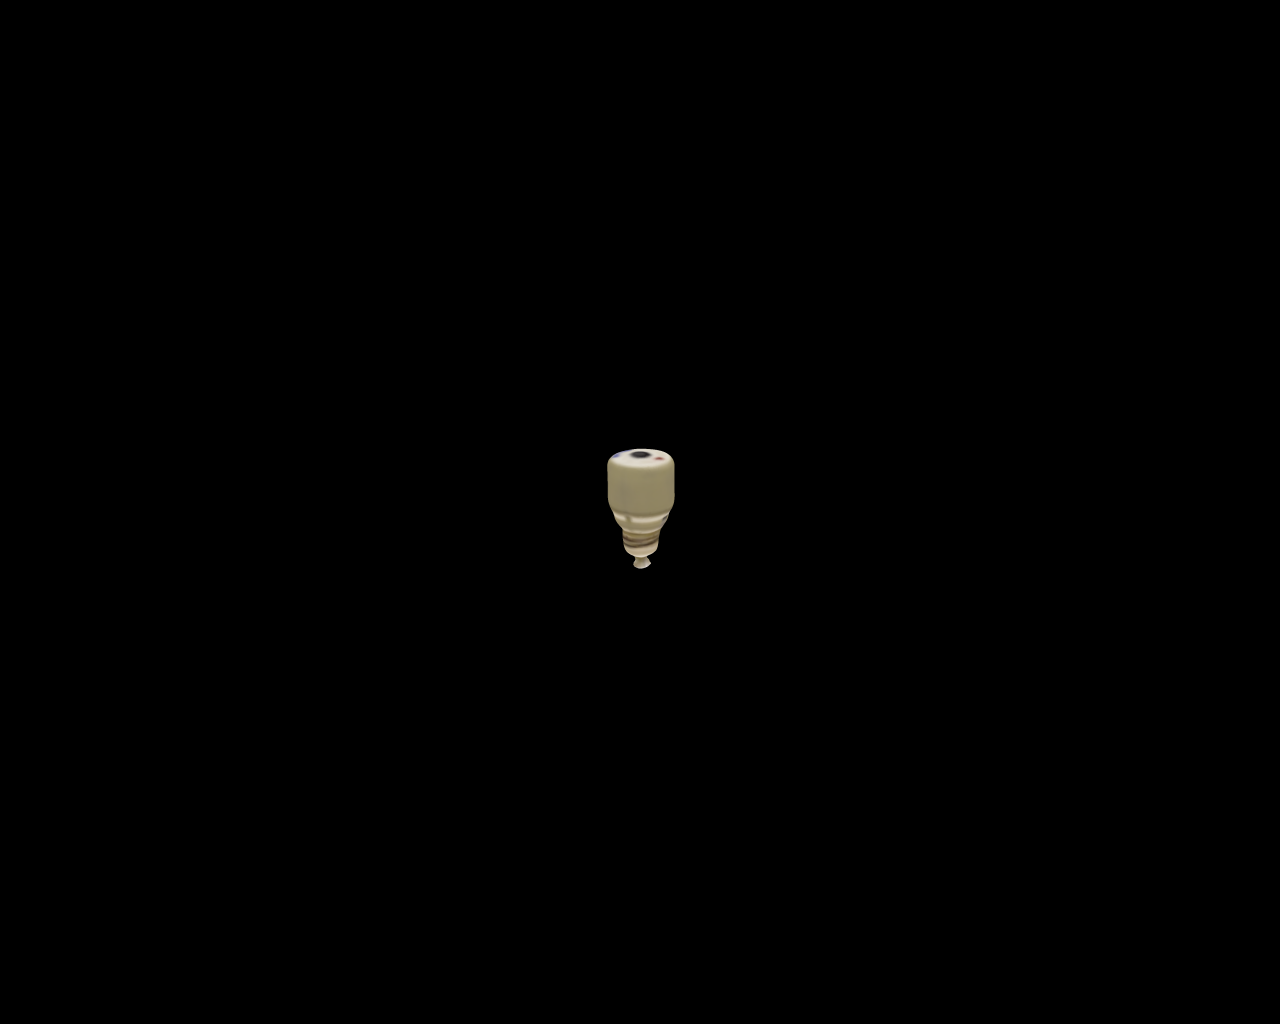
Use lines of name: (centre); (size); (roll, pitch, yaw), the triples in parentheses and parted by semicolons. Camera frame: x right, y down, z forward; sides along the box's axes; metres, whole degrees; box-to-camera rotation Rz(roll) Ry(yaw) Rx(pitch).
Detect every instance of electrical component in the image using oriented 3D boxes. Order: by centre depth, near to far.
electrical component: (0.001, -0.003, 0.650); (0.040, 0.078, 0.040); (0, 21, 0)
